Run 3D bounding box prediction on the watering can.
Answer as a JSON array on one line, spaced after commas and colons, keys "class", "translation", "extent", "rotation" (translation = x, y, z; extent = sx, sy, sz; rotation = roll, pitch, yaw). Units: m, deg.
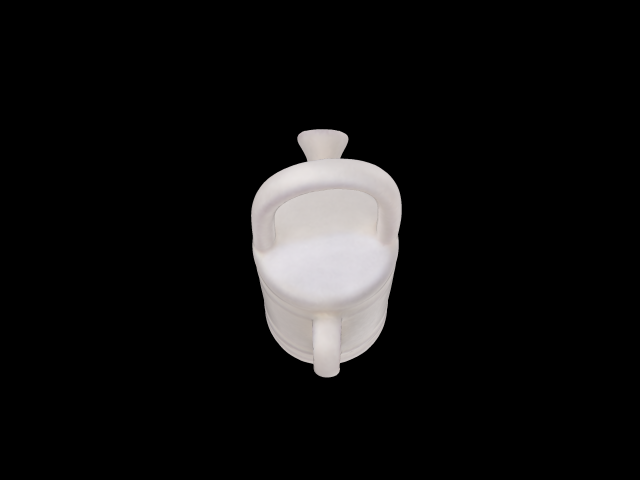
[{"class": "watering can", "translation": [0.001, 0.002, 0.400], "extent": [0.101, 0.194, 0.172], "rotation": [-20, 61, -11]}]
